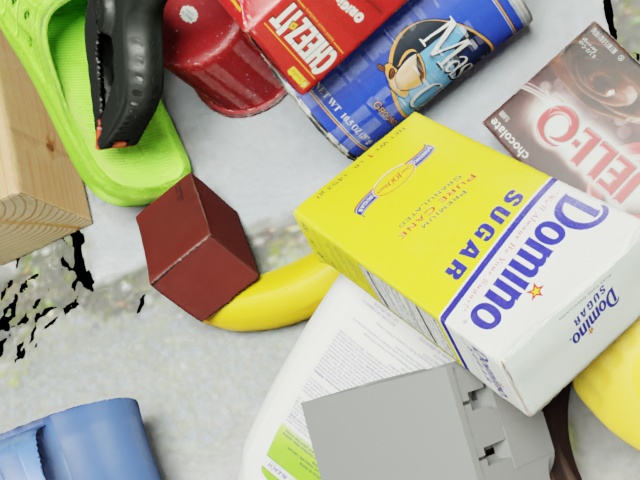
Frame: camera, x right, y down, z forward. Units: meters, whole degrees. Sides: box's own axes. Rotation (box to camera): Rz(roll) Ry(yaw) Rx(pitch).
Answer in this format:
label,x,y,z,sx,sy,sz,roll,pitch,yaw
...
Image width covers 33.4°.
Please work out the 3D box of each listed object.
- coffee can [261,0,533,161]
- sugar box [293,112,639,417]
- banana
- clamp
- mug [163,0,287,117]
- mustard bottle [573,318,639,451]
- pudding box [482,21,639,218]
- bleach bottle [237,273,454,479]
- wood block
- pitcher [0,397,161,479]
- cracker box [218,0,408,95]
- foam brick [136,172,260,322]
label,x,y,z,sx,sy,sz,roll,pitch,yaw
coffee can,0.045,-0.132,0.664,0.140,0.102,0.103,-38,66,12
sugar box,0.070,0.002,0.515,0.093,0.048,0.176,-41,35,-12
banana,0.005,0.010,0.688,0.198,0.037,0.070,-39,47,10
clamp,-0.120,-0.151,0.650,0.165,0.036,0.210,60,147,36
mug,-0.065,-0.152,0.729,0.093,0.081,0.117,9,81,26
mustard bottle,0.208,0.100,0.465,0.096,0.058,0.192,-51,63,21
pudding box,0.166,-0.057,0.627,0.090,0.039,0.113,-42,65,10
bleach bottle,0.002,0.111,0.638,0.102,0.068,0.251,38,101,8
wood block,-0.249,-0.099,0.795,0.090,0.090,0.206,-23,69,18
pitcher,-0.133,0.224,0.633,0.145,0.149,0.243,-34,72,31
cracker box,0.018,-0.212,0.607,0.214,0.072,0.164,-41,49,6
foam brick,-0.081,0.004,0.700,0.053,0.051,0.078,-38,37,12
